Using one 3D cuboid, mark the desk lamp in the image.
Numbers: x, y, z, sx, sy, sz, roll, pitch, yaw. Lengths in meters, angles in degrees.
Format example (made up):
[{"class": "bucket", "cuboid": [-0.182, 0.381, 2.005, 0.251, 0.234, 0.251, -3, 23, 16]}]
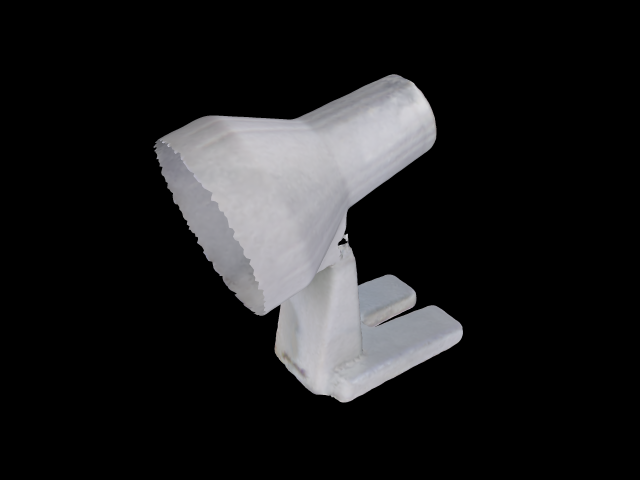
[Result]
[{"class": "desk lamp", "cuboid": [0.004, 0.001, 0.400, 0.204, 0.214, 0.117, -19, 36, -29]}]
